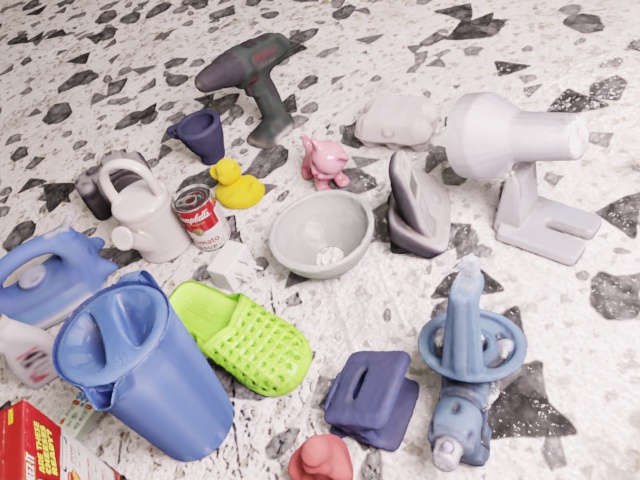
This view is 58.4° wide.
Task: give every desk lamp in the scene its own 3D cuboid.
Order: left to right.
[{"bbox_3d":[0.286,-0.097,0.799,0.202,0.214,0.118,24,60,34],"label":"desk lamp"}]

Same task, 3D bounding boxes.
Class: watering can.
[{"bbox_3d":[-0.296,-0.053,0.961,0.101,0.194,0.172,-21,46,-2],"label":"watering can"}]

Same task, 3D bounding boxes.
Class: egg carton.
[{"bbox_3d":[0.141,-0.215,1.055,0.150,0.069,0.107,9,52,25],"label":"egg carton"}]

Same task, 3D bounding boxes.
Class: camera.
[{"bbox_3d":[-0.388,-0.100,1.101,0.143,0.101,0.136,-31,47,-11],"label":"camera"}]

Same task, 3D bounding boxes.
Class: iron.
[{"bbox_3d":[-0.480,0.067,0.948,0.258,0.142,0.118,-34,47,-14],"label":"iron"}]

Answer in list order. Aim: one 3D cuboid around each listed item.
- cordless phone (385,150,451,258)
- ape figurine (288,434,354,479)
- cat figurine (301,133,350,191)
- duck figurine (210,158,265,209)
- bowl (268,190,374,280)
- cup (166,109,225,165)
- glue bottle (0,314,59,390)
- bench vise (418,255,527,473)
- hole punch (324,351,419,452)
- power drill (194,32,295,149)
[{"bbox_3d":[0.140,-0.077,0.847,0.094,0.185,0.147,-3,48,16],"label":"cordless phone"},{"bbox_3d":[0.001,0.252,0.655,0.077,0.092,0.076,18,56,31],"label":"ape figurine"},{"bbox_3d":[0.004,-0.142,0.999,0.067,0.118,0.127,-31,47,-11],"label":"cat figurine"},{"bbox_3d":[-0.155,-0.109,1.043,0.104,0.086,0.077,13,54,28],"label":"duck figurine"},{"bbox_3d":[0.008,0.003,0.894,0.167,0.075,0.167,-9,47,10],"label":"bowl"},{"bbox_3d":[-0.241,-0.197,1.145,0.117,0.095,0.091,-3,48,15],"label":"cup"},{"bbox_3d":[-0.437,0.150,0.836,0.078,0.173,0.037,-38,48,-17],"label":"glue bottle"},{"bbox_3d":[0.167,0.134,0.620,0.121,0.220,0.207,-7,47,12],"label":"bench vise"},{"bbox_3d":[0.058,0.188,0.696,0.100,0.091,0.109,9,52,25],"label":"hole punch"},{"bbox_3d":[-0.127,-0.287,1.112,0.075,0.209,0.230,19,57,32],"label":"power drill"}]
